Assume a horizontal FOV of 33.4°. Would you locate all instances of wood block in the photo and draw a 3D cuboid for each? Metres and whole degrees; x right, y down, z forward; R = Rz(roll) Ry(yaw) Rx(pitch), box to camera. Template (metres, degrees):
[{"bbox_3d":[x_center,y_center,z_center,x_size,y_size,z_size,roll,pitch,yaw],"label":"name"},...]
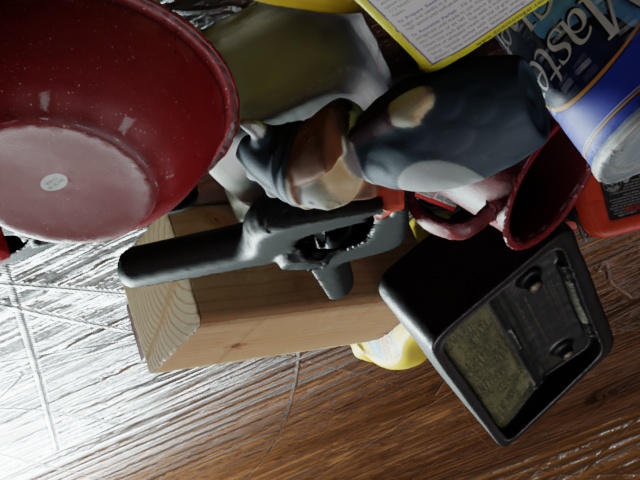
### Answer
[{"bbox_3d":[-0.029,0.030,0.791,0.205,0.090,0.091,-4,154,-36],"label":"wood block"}]

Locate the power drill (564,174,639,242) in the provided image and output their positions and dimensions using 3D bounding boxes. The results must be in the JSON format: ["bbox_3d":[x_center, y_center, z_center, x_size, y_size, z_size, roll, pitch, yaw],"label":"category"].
[{"bbox_3d":[0.246,-0.040,0.839,0.184,0.057,0.187,-17,178,0],"label":"power drill"}]

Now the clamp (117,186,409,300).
[{"bbox_3d":[-0.004,0.001,0.632,0.164,0.036,0.210,7,161,-35],"label":"clamp"}]

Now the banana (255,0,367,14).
[{"bbox_3d":[-0.040,-0.125,0.454,0.070,0.037,0.197,19,-171,31],"label":"banana"}]

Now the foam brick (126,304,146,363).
[{"bbox_3d":[-0.104,0.058,0.839,0.078,0.053,0.051,-7,155,-28],"label":"foam brick"}]

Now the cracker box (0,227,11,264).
[{"bbox_3d":[-0.292,0.007,0.523,0.214,0.072,0.164,-26,159,11],"label":"cracker box"}]

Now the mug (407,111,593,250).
[{"bbox_3d":[0.097,-0.046,0.620,0.117,0.082,0.093,-44,148,-18],"label":"mug"}]

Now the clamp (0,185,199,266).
[{"bbox_3d":[-0.161,-0.021,0.616,0.171,0.039,0.120,-20,158,-2],"label":"clamp"}]

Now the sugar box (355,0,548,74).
[{"bbox_3d":[0.027,-0.146,0.408,0.093,0.048,0.176,-31,133,24],"label":"sugar box"}]

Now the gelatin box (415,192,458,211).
[{"bbox_3d":[0.085,-0.067,0.698,0.073,0.030,0.089,14,112,-57],"label":"gelatin box"}]

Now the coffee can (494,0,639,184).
[{"bbox_3d":[0.134,-0.112,0.505,0.102,0.140,0.103,-29,162,-10],"label":"coffee can"}]

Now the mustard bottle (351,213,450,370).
[{"bbox_3d":[0.073,0.061,0.946,0.058,0.096,0.192,-10,156,-29],"label":"mustard bottle"}]

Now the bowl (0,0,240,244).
[{"bbox_3d":[-0.119,-0.046,0.497,0.162,0.055,0.162,0,145,0],"label":"bowl"}]

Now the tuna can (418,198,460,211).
[{"bbox_3d":[0.106,-0.057,0.779,0.086,0.034,0.086,-18,158,-8],"label":"tuna can"}]
